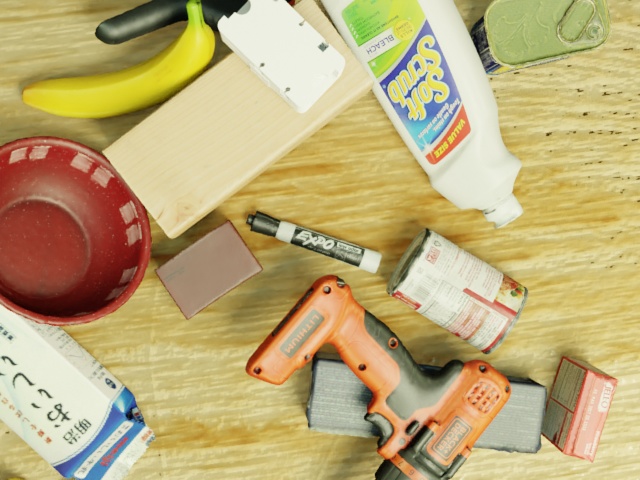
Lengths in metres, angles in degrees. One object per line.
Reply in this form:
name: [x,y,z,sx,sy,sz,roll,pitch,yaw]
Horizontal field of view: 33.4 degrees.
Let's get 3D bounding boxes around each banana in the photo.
banana: [-0.156,-0.137,0.882,0.198,0.037,0.069,-21,123,27]

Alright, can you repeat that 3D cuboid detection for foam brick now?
foam brick: [-0.094,0.024,0.908,0.078,0.051,0.053,-33,92,-1]

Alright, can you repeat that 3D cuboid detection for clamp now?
clamp: [-0.107,-0.223,0.900,0.171,0.039,0.120,-4,77,-14]

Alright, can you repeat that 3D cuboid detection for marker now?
marker: [-0.006,0.001,0.928,0.121,0.020,0.020,19,91,-4]

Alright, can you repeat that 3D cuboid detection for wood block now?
wood block: [-0.066,-0.099,0.886,0.206,0.090,0.091,-38,93,0]

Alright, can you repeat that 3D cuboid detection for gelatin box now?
gelatin box: [0.220,0.142,0.908,0.030,0.089,0.073,17,91,-2]

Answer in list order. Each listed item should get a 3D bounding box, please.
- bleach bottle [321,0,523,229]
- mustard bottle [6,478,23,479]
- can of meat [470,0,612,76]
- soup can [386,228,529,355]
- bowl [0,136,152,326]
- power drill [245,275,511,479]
bleach bottle: [0.102,-0.127,0.897,0.103,0.068,0.251,-29,95,29]
mustard bottle: [-0.321,0.275,0.883,0.191,0.096,0.058,-34,93,-1]
can of meat: [0.182,-0.175,0.898,0.102,0.084,0.057,-13,92,-2]
soup can: [0.116,0.043,0.911,0.102,0.068,0.068,31,90,-3]
bowl: [-0.223,-0.001,0.878,0.161,0.055,0.162,12,67,-28]
power drill: [0.034,0.134,0.857,0.187,0.057,0.184,40,86,-5]
